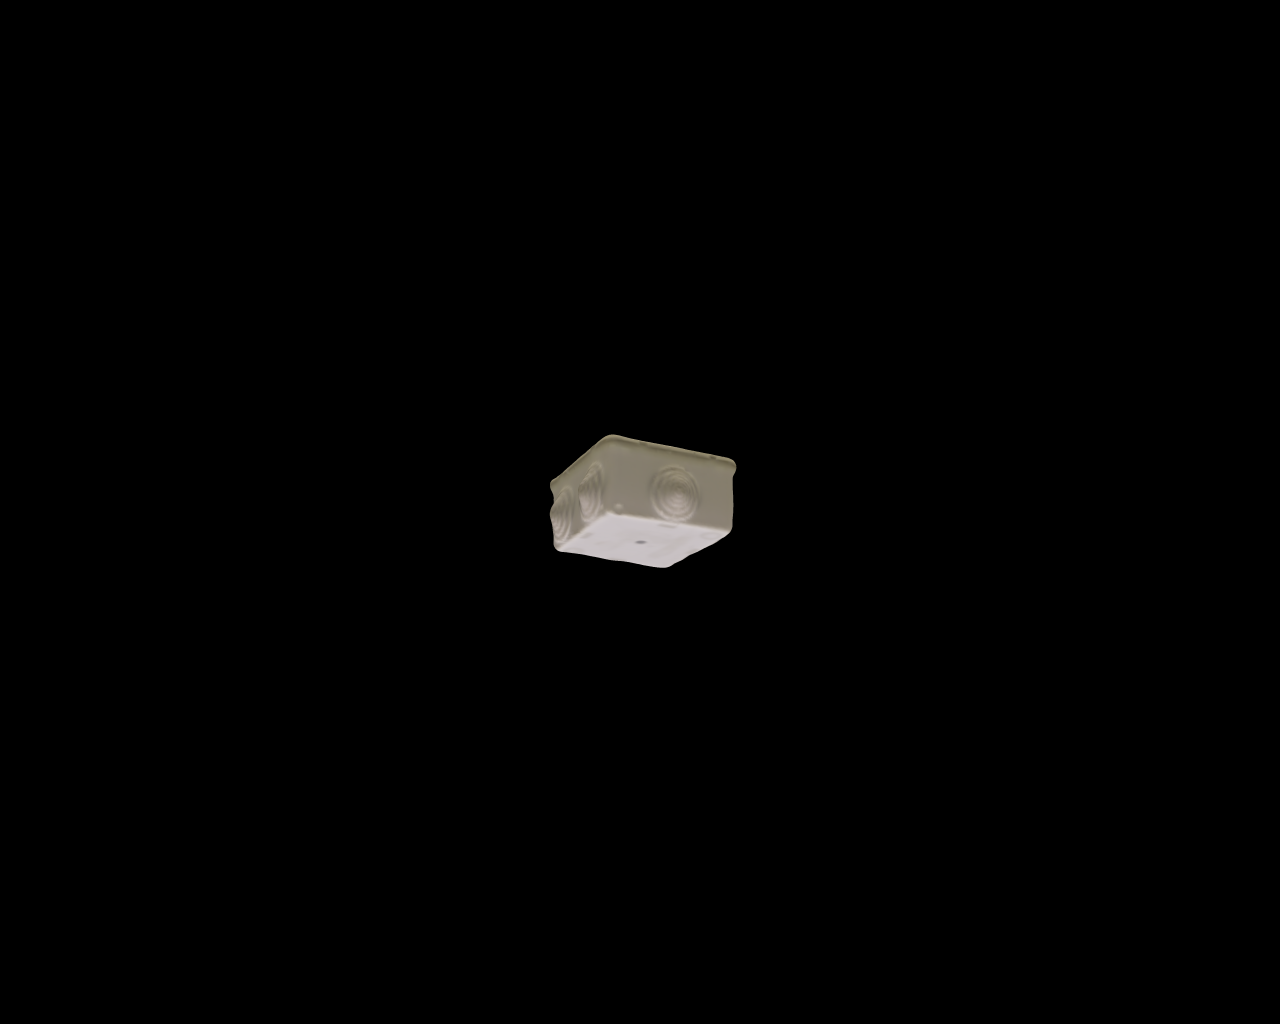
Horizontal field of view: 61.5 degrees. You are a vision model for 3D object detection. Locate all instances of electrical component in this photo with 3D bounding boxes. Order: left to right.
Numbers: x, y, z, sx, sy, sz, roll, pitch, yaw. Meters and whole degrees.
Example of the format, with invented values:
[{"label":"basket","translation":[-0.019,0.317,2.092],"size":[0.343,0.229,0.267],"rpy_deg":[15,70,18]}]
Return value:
[{"label":"electrical component","translation":[0.001,-0.003,0.650],"size":[0.100,0.048,0.099],"rpy_deg":[10,-22,-26]}]
